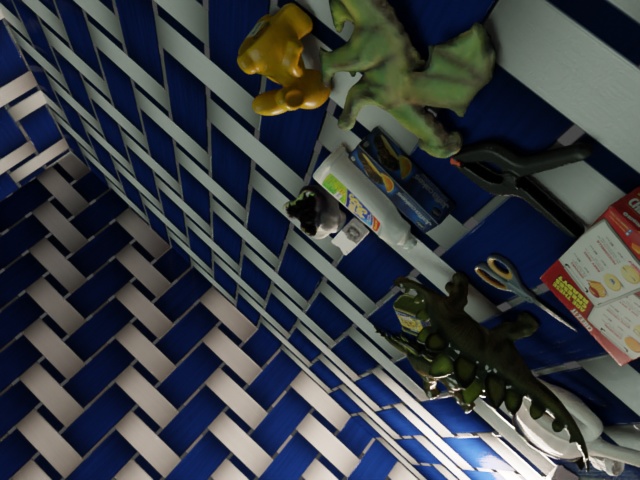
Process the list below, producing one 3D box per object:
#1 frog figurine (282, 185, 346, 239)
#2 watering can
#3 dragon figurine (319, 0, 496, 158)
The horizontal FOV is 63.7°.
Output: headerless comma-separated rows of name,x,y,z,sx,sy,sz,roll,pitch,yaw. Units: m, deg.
frog figurine,0.004,-0.061,1.219,0.138,0.122,0.159,19,-177,30
watering can,0.524,0.395,1.055,0.351,0.105,0.219,32,155,31
dragon figurine,0.117,-0.260,0.698,0.243,0.124,0.401,11,146,28
